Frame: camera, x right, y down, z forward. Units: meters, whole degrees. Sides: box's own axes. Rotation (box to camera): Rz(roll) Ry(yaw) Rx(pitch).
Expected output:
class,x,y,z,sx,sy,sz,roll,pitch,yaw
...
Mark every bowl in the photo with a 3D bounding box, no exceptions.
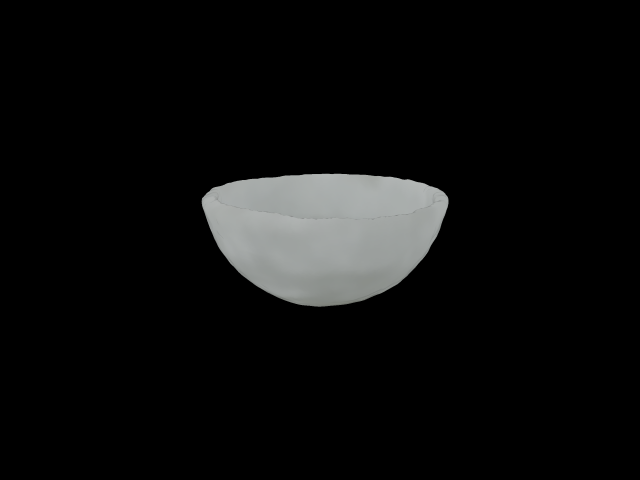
class,x,y,z,sx,sy,sz,roll,pitch,yaw
bowl,0.004,0.001,0.400,0.167,0.075,0.167,0,15,0
